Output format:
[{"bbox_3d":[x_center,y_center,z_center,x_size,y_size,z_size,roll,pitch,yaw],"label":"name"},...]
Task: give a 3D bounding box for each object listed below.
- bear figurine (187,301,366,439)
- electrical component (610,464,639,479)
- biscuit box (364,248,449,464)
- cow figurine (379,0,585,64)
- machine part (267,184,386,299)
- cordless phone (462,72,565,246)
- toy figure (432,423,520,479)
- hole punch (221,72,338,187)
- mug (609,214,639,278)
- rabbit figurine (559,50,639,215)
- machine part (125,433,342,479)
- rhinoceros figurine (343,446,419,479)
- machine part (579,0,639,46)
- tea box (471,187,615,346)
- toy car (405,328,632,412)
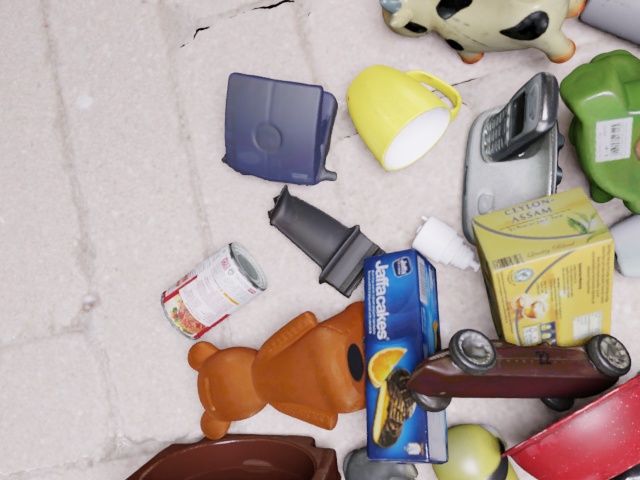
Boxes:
[{"bbox_3d":[-0.036,0.144,0.580,0.196,0.132,0.120,-19,82,29],"label":"bear figurine"},{"bbox_3d":[0.289,0.235,0.510,0.048,0.075,0.119,43,92,11],"label":"electrical component"},{"bbox_3d":[0.083,0.112,0.533,0.063,0.059,0.202,-12,63,28],"label":"biscuit box"},{"bbox_3d":[0.145,-0.232,0.533,0.195,0.127,0.085,18,89,40],"label":"cow figurine"},{"bbox_3d":[-0.001,-0.002,0.604,0.139,0.039,0.084,40,101,10],"label":"machine part"},{"bbox_3d":[0.187,-0.064,0.491,0.089,0.184,0.146,4,88,8],"label":"cordless phone"},{"bbox_3d":[0.174,0.267,0.526,0.082,0.089,0.180,-23,80,6],"label":"toy figure"},{"bbox_3d":[-0.047,-0.122,0.595,0.142,0.092,0.115,11,94,9],"label":"hole punch"},{"bbox_3d":[0.331,0.002,0.500,0.107,0.109,0.080,-20,92,25],"label":"mug"},{"bbox_3d":[0.293,-0.112,0.494,0.121,0.170,0.158,-13,120,25],"label":"rabbit figurine"},{"bbox_3d":[-0.087,0.266,0.526,0.201,0.201,0.087,-3,89,12],"label":"machine part"},{"bbox_3d":[0.087,0.303,0.552,0.112,0.073,0.190,-26,82,9],"label":"rhinoceros figurine"},{"bbox_3d":[0.348,-0.216,0.515,0.243,0.079,0.079,30,94,12],"label":"machine part"},{"bbox_3d":[0.204,0.044,0.490,0.098,0.169,0.068,-16,43,10],"label":"tea box"},{"bbox_3d":[0.170,0.112,0.468,0.202,0.089,0.053,6,52,-16],"label":"toy car"}]
